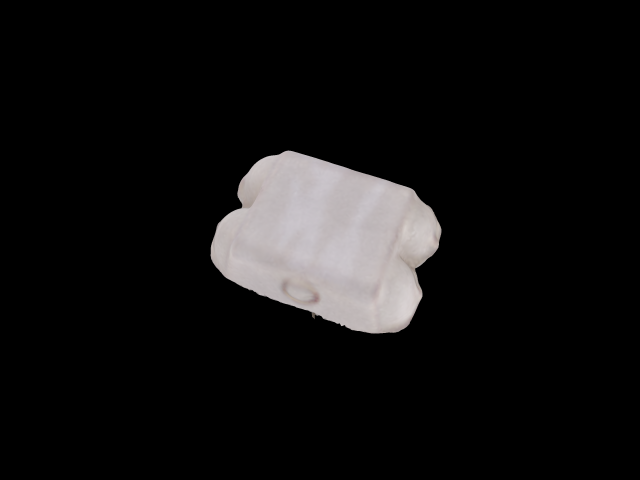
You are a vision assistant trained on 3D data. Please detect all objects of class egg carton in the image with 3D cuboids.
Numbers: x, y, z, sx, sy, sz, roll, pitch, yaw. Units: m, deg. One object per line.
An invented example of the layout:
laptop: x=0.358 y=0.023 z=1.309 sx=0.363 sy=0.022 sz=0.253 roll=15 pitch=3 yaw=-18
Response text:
egg carton: x=0.004 y=0.001 z=0.400 sx=0.150 sy=0.069 sz=0.107 roll=18 pitch=62 yaw=10
